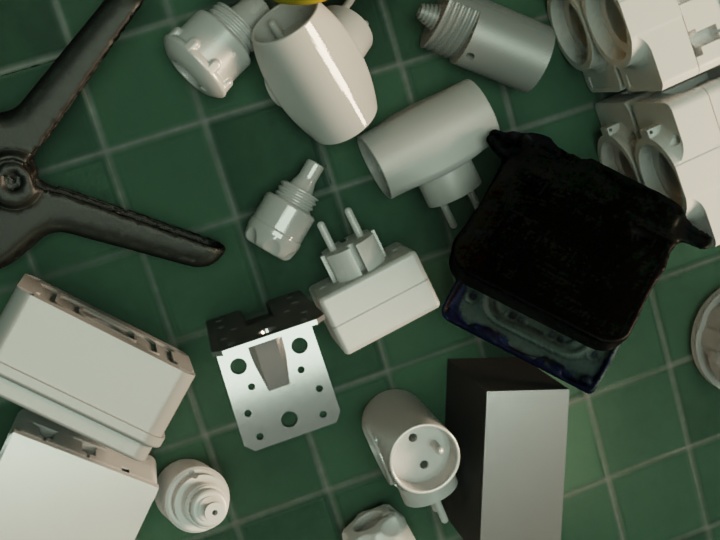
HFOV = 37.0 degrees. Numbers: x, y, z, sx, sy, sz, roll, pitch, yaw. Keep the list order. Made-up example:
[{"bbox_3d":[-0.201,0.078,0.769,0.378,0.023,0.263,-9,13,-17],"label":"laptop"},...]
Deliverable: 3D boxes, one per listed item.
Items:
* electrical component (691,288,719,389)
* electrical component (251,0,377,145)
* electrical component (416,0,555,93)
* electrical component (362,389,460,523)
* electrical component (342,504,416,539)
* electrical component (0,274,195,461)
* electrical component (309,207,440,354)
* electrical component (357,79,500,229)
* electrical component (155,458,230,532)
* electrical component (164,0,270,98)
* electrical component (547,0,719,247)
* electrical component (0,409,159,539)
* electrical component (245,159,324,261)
[{"bbox_3d":[0.269,0.049,0.721,0.080,0.051,0.080,-2,99,-11],"label":"electrical component"},{"bbox_3d":[-0.018,-0.129,0.634,0.079,0.044,0.077,-59,134,-29],"label":"electrical component"},{"bbox_3d":[0.073,-0.142,0.655,0.081,0.043,0.043,19,95,-14],"label":"electrical component"},{"bbox_3d":[0.036,0.121,0.672,0.044,0.077,0.079,-24,104,-7],"label":"electrical component"},{"bbox_3d":[0.019,0.187,0.696,0.043,0.043,0.062,-29,104,-6],"label":"electrical component"},{"bbox_3d":[-0.159,0.056,0.621,0.113,0.078,0.057,29,89,-14],"label":"electrical component"},{"bbox_3d":[0.000,0.000,0.660,0.066,0.047,0.076,-27,103,-6],"label":"electrical component"},{"bbox_3d":[0.050,-0.065,0.663,0.077,0.043,0.079,-29,104,-6],"label":"electrical component"},{"bbox_3d":[-0.098,0.139,0.650,0.040,0.078,0.040,0,90,-23],"label":"electrical component"},{"bbox_3d":[-0.079,-0.135,0.626,0.048,0.048,0.062,46,81,-14],"label":"electrical component"},{"bbox_3d":[0.179,-0.112,0.650,0.060,0.105,0.186,-24,103,-7],"label":"electrical component"},{"bbox_3d":[-0.192,0.170,0.640,0.089,0.062,0.150,25,93,-14],"label":"electrical component"},{"bbox_3d":[-0.042,-0.038,0.652,0.035,0.035,0.061,31,89,-14],"label":"electrical component"}]
